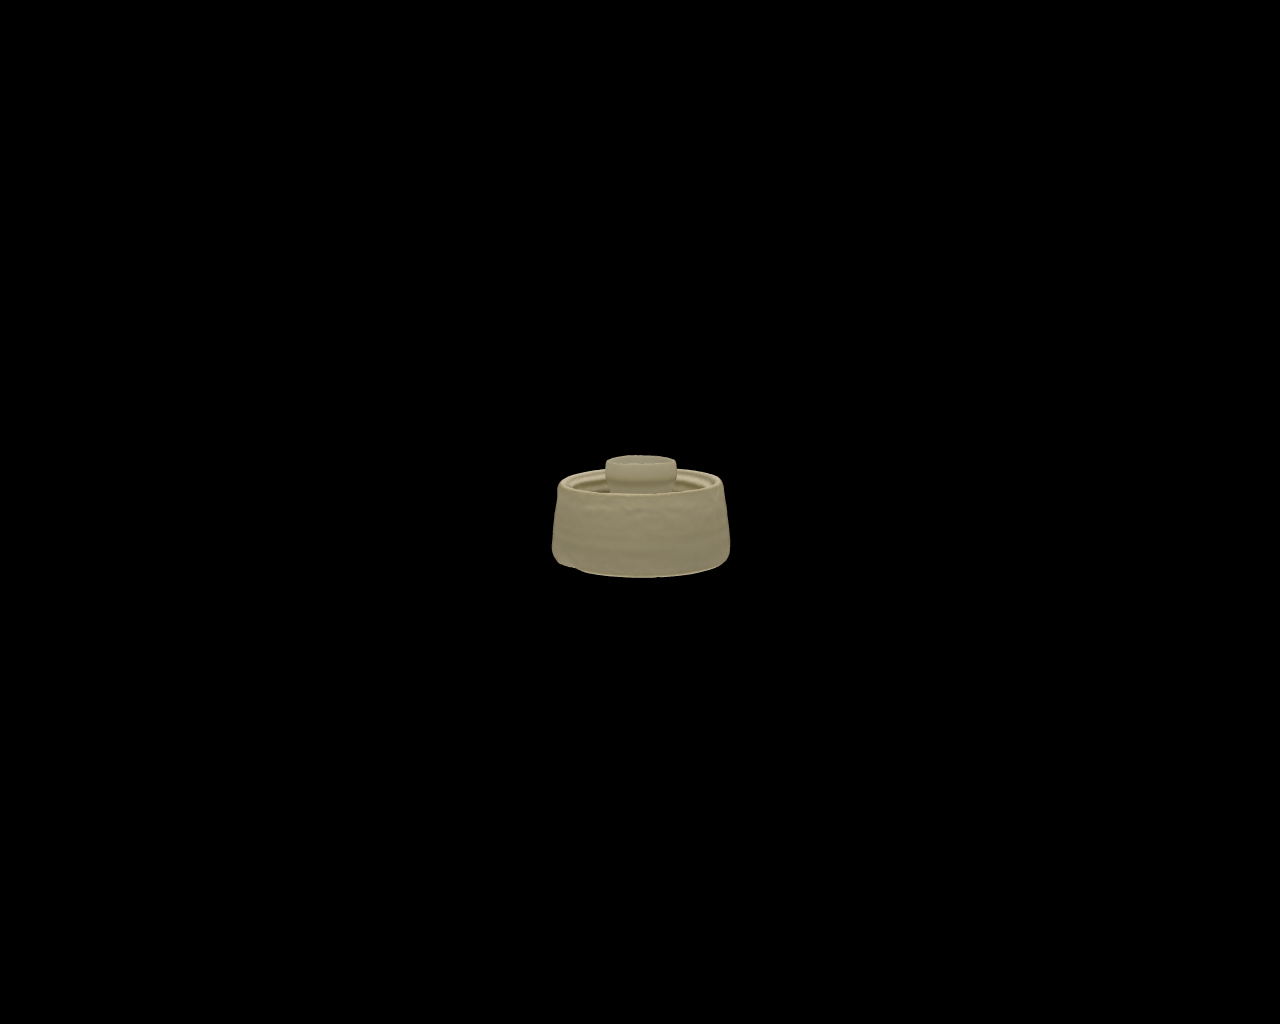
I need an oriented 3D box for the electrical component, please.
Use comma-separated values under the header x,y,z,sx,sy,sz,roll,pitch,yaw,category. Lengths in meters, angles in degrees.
x,y,z,sx,sy,sz,roll,pitch,yaw,category
0.001,-0.003,0.650,0.108,0.060,0.108,0,11,0,electrical component
